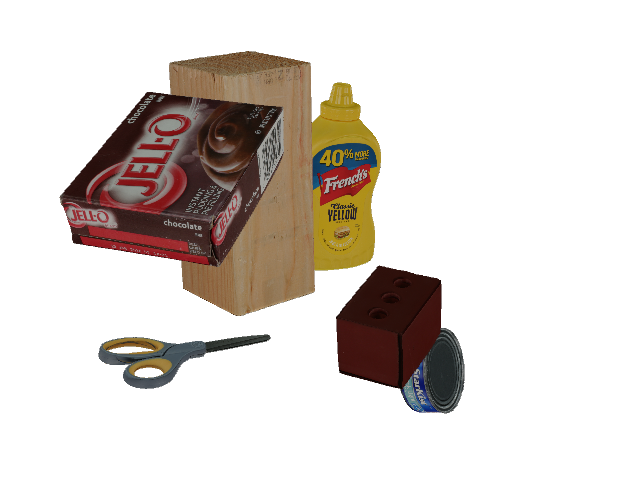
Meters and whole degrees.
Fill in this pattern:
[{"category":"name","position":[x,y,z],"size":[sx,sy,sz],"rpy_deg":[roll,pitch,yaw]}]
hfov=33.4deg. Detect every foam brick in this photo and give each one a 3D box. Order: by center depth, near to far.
[{"category":"foam brick","position":[0.052,0.063,0.785],"size":[0.053,0.051,0.078],"rpy_deg":[12,34,24]}]

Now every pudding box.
[{"category":"pudding box","position":[-0.079,-0.038,0.602],"size":[0.090,0.039,0.113],"rpy_deg":[9,39,16]}]

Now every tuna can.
[{"category":"tuna can","position":[0.112,0.132,1.083],"size":[0.034,0.086,0.086],"rpy_deg":[-5,-3,33]}]

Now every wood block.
[{"category":"wood block","position":[-0.067,-0.053,0.928],"size":[0.090,0.206,0.091],"rpy_deg":[-16,25,-37]}]

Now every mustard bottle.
[{"category":"mustard bottle","position":[0.015,-0.067,1.102],"size":[0.096,0.192,0.058],"rpy_deg":[-5,21,-24]}]

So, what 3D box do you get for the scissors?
[{"category":"scissors","position":[-0.138,0.129,1.164],"size":[0.201,0.016,0.096],"rpy_deg":[1,26,-20]}]
